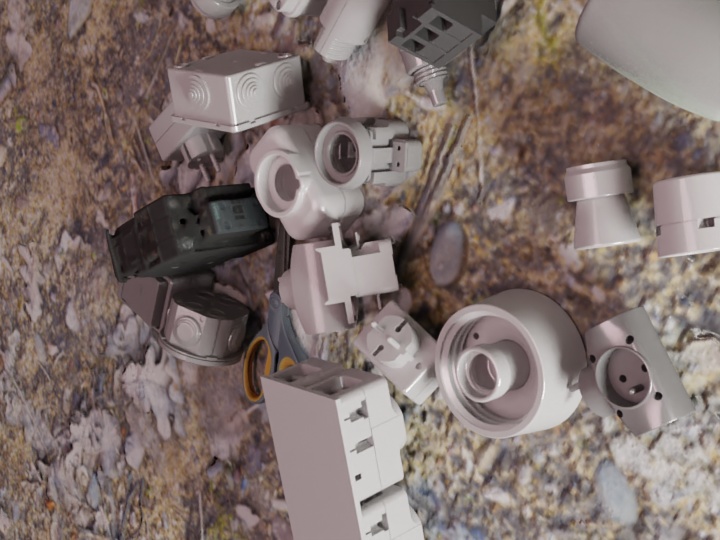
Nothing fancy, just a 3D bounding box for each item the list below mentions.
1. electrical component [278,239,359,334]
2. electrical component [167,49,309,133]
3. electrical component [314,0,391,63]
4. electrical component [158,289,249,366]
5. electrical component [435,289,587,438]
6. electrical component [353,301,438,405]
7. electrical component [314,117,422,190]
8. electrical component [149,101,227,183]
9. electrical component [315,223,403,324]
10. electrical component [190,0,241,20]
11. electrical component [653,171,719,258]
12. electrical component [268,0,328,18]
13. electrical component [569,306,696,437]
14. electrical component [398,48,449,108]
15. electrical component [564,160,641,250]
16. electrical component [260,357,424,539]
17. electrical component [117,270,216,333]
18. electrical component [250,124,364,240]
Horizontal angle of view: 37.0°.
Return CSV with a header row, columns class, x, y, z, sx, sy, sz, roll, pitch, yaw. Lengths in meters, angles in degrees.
class,x,y,z,sx,sy,sz,roll,pitch,yaw
electrical component,-0.043,0.015,0.929,0.079,0.044,0.077,-6,93,44
electrical component,-0.106,-0.157,0.924,0.100,0.100,0.048,16,121,42
electrical component,-0.009,-0.201,0.861,0.043,0.043,0.081,51,128,25
electrical component,-0.146,0.055,1.011,0.080,0.080,0.051,29,110,37
electrical component,0.104,0.071,0.787,0.108,0.060,0.108,9,103,43
electrical component,0.029,0.059,0.837,0.047,0.077,0.066,-47,59,-1
electrical component,0.001,-0.094,0.859,0.078,0.057,0.058,14,106,42
electrical component,-0.151,-0.120,1.008,0.066,0.047,0.076,-37,72,41
electrical component,0.000,0.000,0.870,0.064,0.042,0.081,-10,91,1
electrical component,-0.121,-0.255,0.958,0.055,0.045,0.045,-33,74,42
electrical component,0.211,-0.034,0.671,0.055,0.055,0.047,-10,87,44
electrical component,-0.055,-0.270,0.884,0.113,0.057,0.078,56,130,21
electrical component,0.175,0.076,0.729,0.079,0.044,0.077,-36,72,41
electrical component,0.052,-0.154,0.817,0.035,0.035,0.061,-21,86,44
electrical component,0.162,-0.044,0.722,0.045,0.045,0.055,-7,92,44
electrical component,-0.012,0.173,0.889,0.105,0.060,0.186,9,113,52
electrical component,-0.200,0.013,1.068,0.096,0.061,0.061,33,119,35
electrical component,-0.049,-0.075,0.909,0.053,0.059,0.095,-46,66,38
